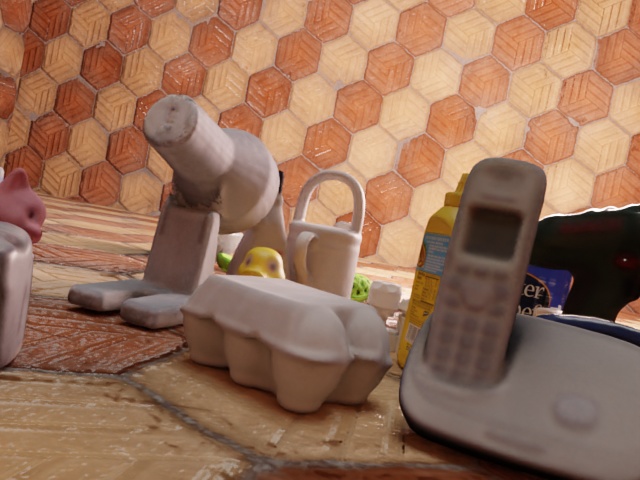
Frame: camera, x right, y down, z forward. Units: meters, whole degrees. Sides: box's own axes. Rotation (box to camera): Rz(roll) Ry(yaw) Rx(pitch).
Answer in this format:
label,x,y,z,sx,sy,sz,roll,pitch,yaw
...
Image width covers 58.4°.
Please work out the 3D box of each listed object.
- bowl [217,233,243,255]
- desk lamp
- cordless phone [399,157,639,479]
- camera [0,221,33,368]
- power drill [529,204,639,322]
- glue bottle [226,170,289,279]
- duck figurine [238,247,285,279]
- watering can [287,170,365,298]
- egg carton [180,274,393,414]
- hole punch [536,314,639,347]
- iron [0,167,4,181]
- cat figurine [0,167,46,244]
label,x,y,z,sx,sy,sz,roll,pitch,yaw
bowl,-0.240,0.006,1.129,0.167,0.075,0.167,11,2,0
desk lamp,-0.133,-0.030,0.593,0.117,0.213,0.204,11,2,15
cordless phone,0.136,0.044,0.351,0.147,0.185,0.094,12,2,22
camera,-0.250,0.011,0.363,0.143,0.101,0.136,11,2,-11
power drill,0.317,0.061,0.606,0.228,0.208,0.076,12,2,42
glue bottle,-0.066,0.002,0.685,0.078,0.173,0.037,10,2,-39
duck figurine,-0.060,0.050,0.582,0.077,0.086,0.105,11,2,9
watering can,0.005,0.002,0.774,0.101,0.194,0.173,11,2,-3
egg carton,-0.025,0.070,0.418,0.149,0.069,0.108,12,2,40
hole punch,0.213,0.104,0.446,0.108,0.091,0.101,12,2,28
iron,-0.455,-0.057,0.647,0.259,0.141,0.118,10,2,-34
cat figurine,-0.305,-0.013,0.527,0.067,0.118,0.128,11,2,15
